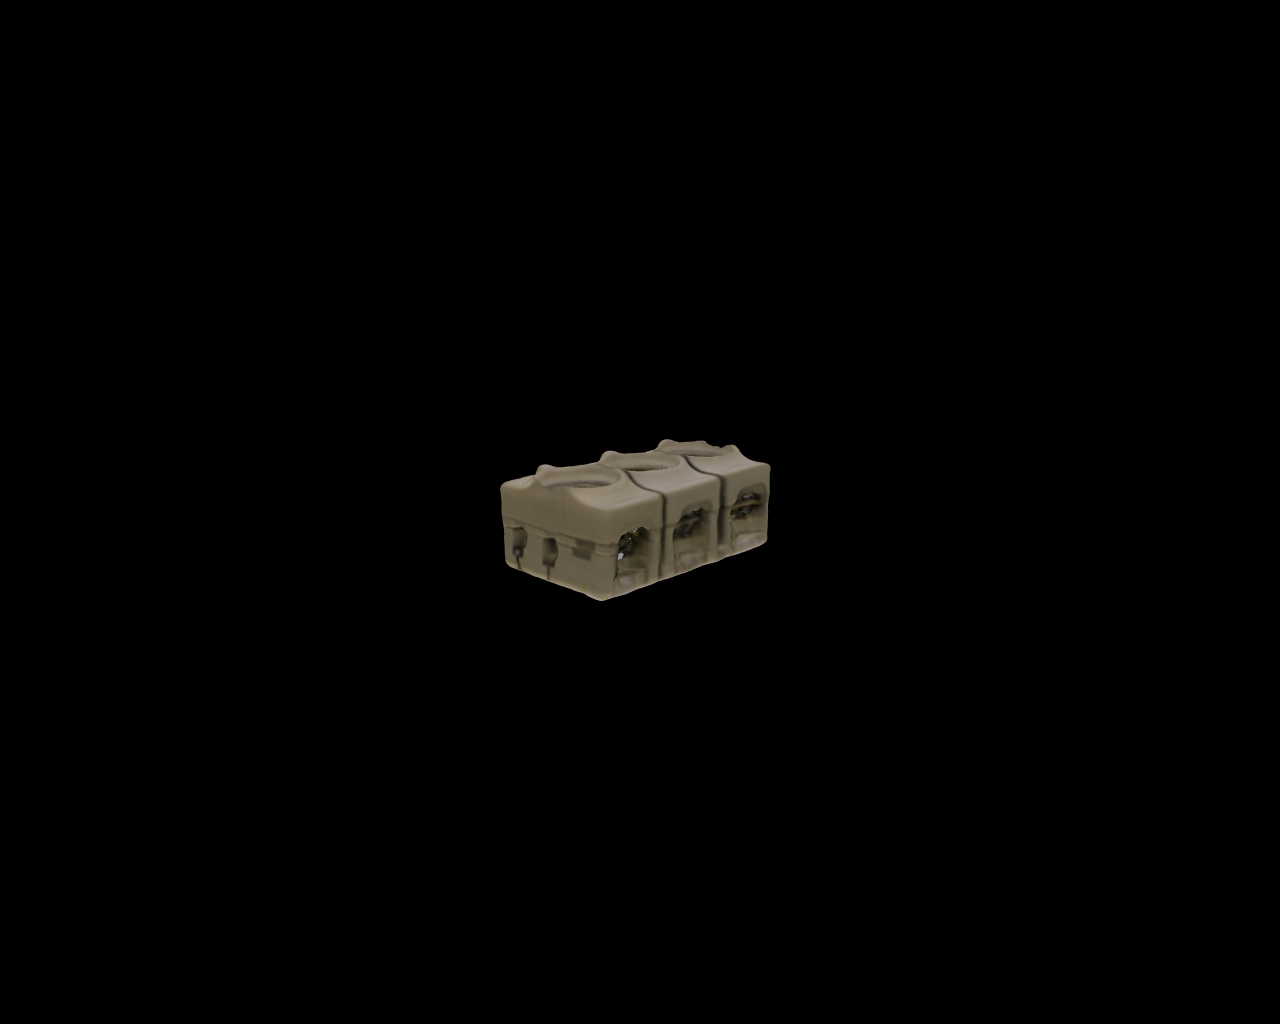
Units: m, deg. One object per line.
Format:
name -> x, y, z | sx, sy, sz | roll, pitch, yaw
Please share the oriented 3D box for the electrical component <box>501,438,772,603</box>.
electrical component -> 0.001, -0.003, 0.650 | 0.089, 0.061, 0.150 | 14, 20, 42
